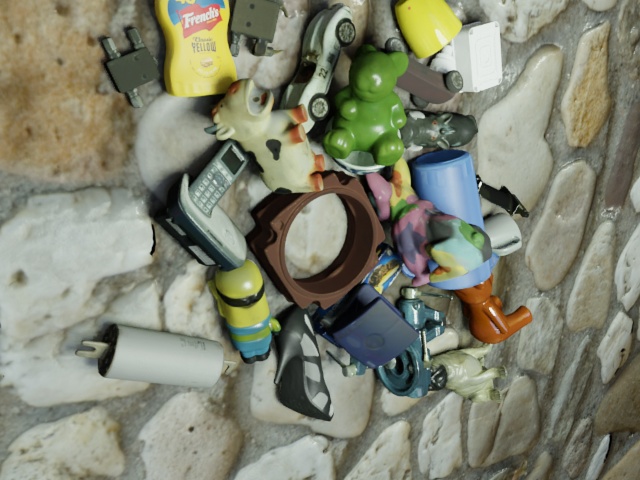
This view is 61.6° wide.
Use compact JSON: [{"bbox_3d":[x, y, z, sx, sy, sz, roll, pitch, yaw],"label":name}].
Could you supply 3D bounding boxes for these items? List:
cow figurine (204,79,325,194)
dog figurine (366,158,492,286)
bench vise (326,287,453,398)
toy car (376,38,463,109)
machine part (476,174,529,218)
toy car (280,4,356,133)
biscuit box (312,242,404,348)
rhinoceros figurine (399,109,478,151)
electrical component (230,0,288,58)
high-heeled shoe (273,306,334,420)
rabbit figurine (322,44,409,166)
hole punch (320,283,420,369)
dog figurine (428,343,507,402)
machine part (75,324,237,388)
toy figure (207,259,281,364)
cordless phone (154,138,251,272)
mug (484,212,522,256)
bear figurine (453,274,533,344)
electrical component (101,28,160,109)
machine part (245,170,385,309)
[{"bbox_3d":[-0.076,-0.143,0.758,0.127,0.085,0.194,-11,140,14],"label":"cow figurine"},{"bbox_3d":[0.167,-0.039,0.896,0.108,0.191,0.219,-29,90,-26],"label":"dog figurine"},{"bbox_3d":[0.142,0.203,1.024,0.240,0.129,0.223,-5,105,-35],"label":"bench vise"},{"bbox_3d":[0.147,-0.277,0.891,0.202,0.089,0.053,15,75,-33],"label":"toy car"},{"bbox_3d":[0.364,-0.089,1.101,0.139,0.084,0.039,19,127,-26],"label":"machine part"},{"bbox_3d":[-0.006,-0.258,0.809,0.056,0.074,0.201,16,96,-35],"label":"toy car"},{"bbox_3d":[0.067,0.095,0.973,0.059,0.063,0.202,41,81,-33],"label":"biscuit box"},{"bbox_3d":[0.197,-0.188,0.937,0.190,0.112,0.073,-8,112,-38],"label":"rhinoceros figurine"},{"bbox_3d":[-0.086,-0.307,0.765,0.078,0.045,0.102,6,100,-4],"label":"electrical component"},{"bbox_3d":[-0.019,0.229,0.975,0.248,0.086,0.145,58,43,-48],"label":"high-heeled shoe"},{"bbox_3d":[0.082,-0.210,0.780,0.121,0.170,0.159,16,67,6],"label":"rabbit figurine"},{"bbox_3d":[0.089,0.151,0.906,0.142,0.092,0.116,42,85,-23],"label":"hole punch"},{"bbox_3d":[0.287,0.304,1.172,0.191,0.121,0.172,-9,122,-7],"label":"dog figurine"},{"bbox_3d":[-0.234,0.175,0.802,0.243,0.079,0.079,18,95,-34],"label":"machine part"},{"bbox_3d":[-0.113,0.112,0.850,0.082,0.089,0.180,-23,114,-33],"label":"toy figure"},{"bbox_3d":[-0.138,-0.061,0.796,0.146,0.089,0.184,51,58,-32],"label":"cordless phone"},{"bbox_3d":[0.352,0.006,1.103,0.107,0.110,0.080,-25,123,-9],"label":"mug"},{"bbox_3d":[0.346,0.117,1.126,0.132,0.120,0.195,-34,115,-23],"label":"bear figurine"},{"bbox_3d":[-0.243,-0.223,0.703,0.063,0.021,0.093,-30,118,-21],"label":"electrical component"},{"bbox_3d":[-0.002,-0.003,0.886,0.201,0.087,0.200,-38,122,-15],"label":"machine part"}]
